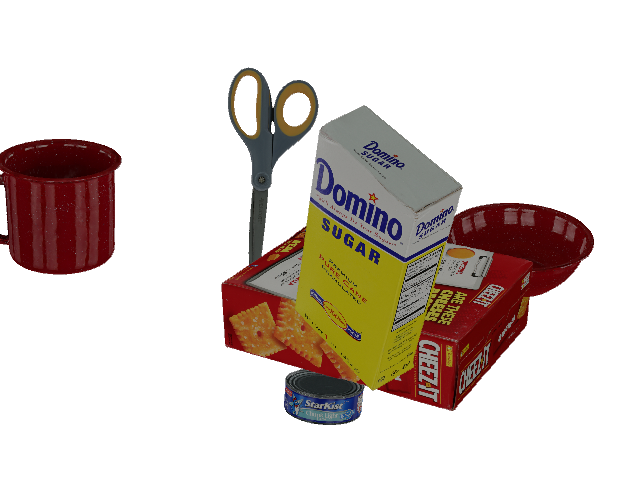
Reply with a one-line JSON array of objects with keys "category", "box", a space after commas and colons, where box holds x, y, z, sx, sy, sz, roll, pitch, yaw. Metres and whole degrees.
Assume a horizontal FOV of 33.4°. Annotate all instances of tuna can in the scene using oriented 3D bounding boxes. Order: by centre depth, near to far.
[{"category": "tuna can", "box": [0.003, 0.168, 1.153, 0.086, 0.034, 0.086, 4, 13, -1]}]

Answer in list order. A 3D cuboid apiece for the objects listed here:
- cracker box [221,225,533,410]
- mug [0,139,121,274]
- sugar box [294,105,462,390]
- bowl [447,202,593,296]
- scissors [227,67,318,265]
[{"category": "cracker box", "box": [0.049, 0.055, 0.903, 0.214, 0.072, 0.163, 13, 28, 28]}, {"category": "mug", "box": [-0.212, -0.025, 0.823, 0.117, 0.081, 0.093, -5, 25, -19]}, {"category": "sugar box", "box": [0.032, 0.009, 0.701, 0.048, 0.176, 0.093, -29, 55, -28]}, {"category": "bowl", "box": [0.216, 0.016, 1.176, 0.162, 0.055, 0.162, -1, 28, 0]}, {"category": "scissors", "box": [-0.039, -0.069, 1.032, 0.096, 0.202, 0.016, -11, 3, -6]}]
